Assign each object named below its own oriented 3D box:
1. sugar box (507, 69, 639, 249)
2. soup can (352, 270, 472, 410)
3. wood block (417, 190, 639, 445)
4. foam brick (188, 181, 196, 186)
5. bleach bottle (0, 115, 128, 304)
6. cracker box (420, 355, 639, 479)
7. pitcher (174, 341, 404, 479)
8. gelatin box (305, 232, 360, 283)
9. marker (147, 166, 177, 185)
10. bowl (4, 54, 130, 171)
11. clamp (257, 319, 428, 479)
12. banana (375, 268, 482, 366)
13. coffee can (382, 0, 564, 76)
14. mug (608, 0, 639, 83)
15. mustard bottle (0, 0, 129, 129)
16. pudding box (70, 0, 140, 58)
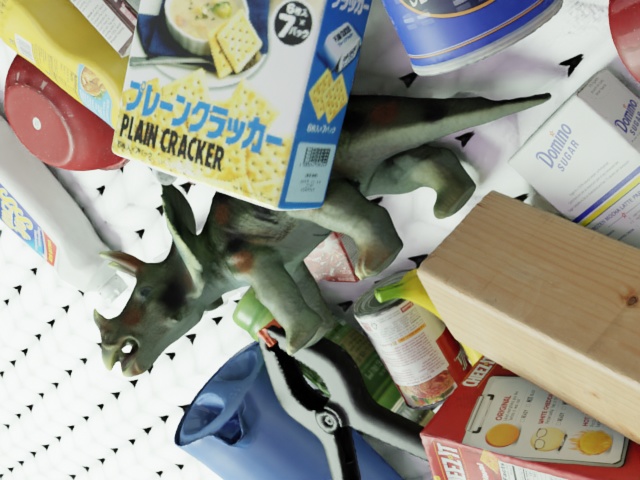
[{"bbox_3d":[0.220,-0.024,0.714,0.176,0.048,0.093,46,146,4],"label":"sugar box"},{"bbox_3d":[0.080,0.086,0.922,0.069,0.068,0.102,-13,114,47],"label":"soup can"},{"bbox_3d":[0.177,0.053,0.727,0.206,0.090,0.090,29,159,47],"label":"wood block"},{"bbox_3d":[-0.116,-0.098,0.951,0.078,0.052,0.051,42,142,7],"label":"foam brick"},{"bbox_3d":[-0.307,-0.031,1.178,0.251,0.068,0.103,46,142,-4],"label":"bleach bottle"},{"bbox_3d":[0.208,0.137,0.773,0.214,0.164,0.072,8,126,38],"label":"cracker box"},{"bbox_3d":[-0.018,0.220,1.078,0.242,0.149,0.145,44,140,-15],"label":"pitcher"},{"bbox_3d":[-0.006,0.001,0.954,0.089,0.030,0.073,0,124,41],"label":"gelatin box"},{"bbox_3d":[-0.139,-0.068,0.893,0.020,0.020,0.121,64,171,-22],"label":"marker"},{"bbox_3d":[-0.260,-0.126,1.056,0.162,0.055,0.162,24,137,25],"label":"bowl"},{"bbox_3d":[0.015,0.162,0.955,0.210,0.036,0.165,45,130,8],"label":"clamp"},{"bbox_3d":[0.122,0.086,0.887,0.197,0.069,0.037,49,179,-22],"label":"banana"},{"bbox_3d":[0.075,-0.187,0.656,0.103,0.102,0.140,-9,117,46],"label":"coffee can"},{"bbox_3d":[0.214,-0.140,0.593,0.082,0.093,0.117,-20,79,55],"label":"mug"},{"bbox_3d":[-0.181,-0.137,0.882,0.192,0.058,0.096,40,159,7],"label":"mustard bottle"},{"bbox_3d":[-0.150,-0.199,0.844,0.090,0.113,0.039,47,118,-1],"label":"pudding box"}]
